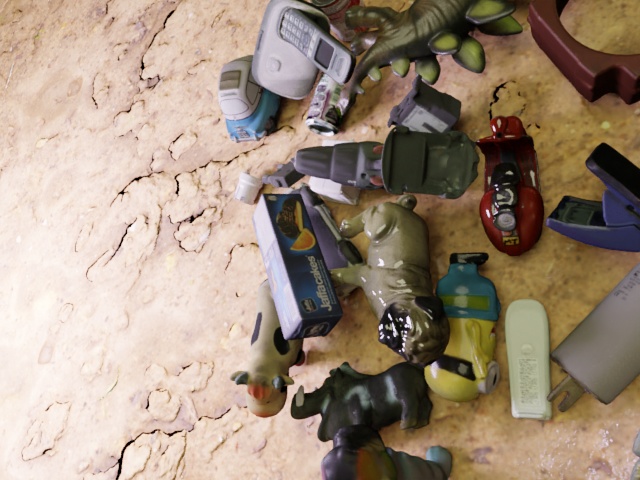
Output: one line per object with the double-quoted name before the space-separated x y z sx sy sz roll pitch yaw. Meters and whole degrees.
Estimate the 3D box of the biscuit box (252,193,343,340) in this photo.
"biscuit box" -0.034 0.031 0.712 0.059 0.063 0.203 -60 41 47

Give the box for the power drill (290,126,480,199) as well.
"power drill" 0.086 -0.090 0.667 0.232 0.207 0.086 4 90 -9

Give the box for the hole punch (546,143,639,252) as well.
"hole punch" 0.325 -0.034 0.596 0.116 0.142 0.092 42 123 15

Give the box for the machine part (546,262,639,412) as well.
"machine part" 0.335 0.090 0.577 0.243 0.079 0.079 -49 59 8

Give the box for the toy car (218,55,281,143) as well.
"toy car" -0.127 -0.251 0.912 0.109 0.102 0.161 5 75 30

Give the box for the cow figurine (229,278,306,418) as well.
"cow figurine" -0.061 0.143 0.737 0.086 0.127 0.195 5 75 12

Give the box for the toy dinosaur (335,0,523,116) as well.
"toy dinosaur" 0.199 -0.349 0.772 0.471 0.105 0.199 -47 67 2

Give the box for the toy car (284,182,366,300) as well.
"toy car" -0.002 -0.002 0.798 0.073 0.056 0.202 -42 59 14

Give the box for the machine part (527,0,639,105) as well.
"machine part" 0.379 -0.283 0.653 0.201 0.087 0.201 -34 67 12

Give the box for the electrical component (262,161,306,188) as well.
"electrical component" -0.048 -0.104 0.848 0.094 0.021 0.063 10 43 47

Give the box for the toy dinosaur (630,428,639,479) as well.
"toy dinosaur" 0.360 0.310 0.483 0.192 0.131 0.404 19 91 31

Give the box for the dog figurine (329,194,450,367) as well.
"dog figurine" 0.110 0.040 0.647 0.191 0.121 0.172 34 111 59

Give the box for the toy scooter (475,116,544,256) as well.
"toy scooter" 0.228 -0.077 0.651 0.075 0.135 0.184 -4 75 26

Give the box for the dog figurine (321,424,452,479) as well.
"dog figurine" 0.072 0.296 0.576 0.108 0.219 0.191 -20 66 25

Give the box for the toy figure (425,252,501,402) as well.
"toy figure" 0.175 0.105 0.659 0.089 0.082 0.180 -7 76 39

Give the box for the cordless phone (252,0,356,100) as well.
"cordless phone" -0.016 -0.260 0.799 0.184 0.089 0.146 50 136 30

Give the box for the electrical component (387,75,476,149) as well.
"electrical component" 0.162 -0.163 0.743 0.074 0.119 0.048 -55 12 46

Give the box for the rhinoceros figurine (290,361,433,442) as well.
"rhinoceros figurine" 0.050 0.210 0.696 0.190 0.073 0.112 -20 68 21
